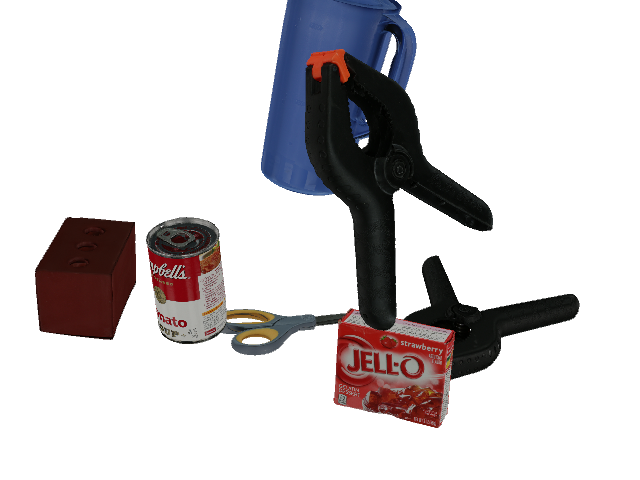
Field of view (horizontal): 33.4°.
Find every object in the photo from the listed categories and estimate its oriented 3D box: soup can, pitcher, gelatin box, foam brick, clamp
[{"bbox_3d":[-0.126,0.038,1.012,0.068,0.102,0.068,-2,32,1],"label":"soup can"},{"bbox_3d":[0.012,-0.177,1.259,0.145,0.243,0.149,8,23,-12],"label":"pitcher"},{"bbox_3d":[0.056,0.098,0.825,0.089,0.073,0.030,11,23,19],"label":"gelatin box"},{"bbox_3d":[-0.162,0.025,0.746,0.053,0.051,0.078,5,29,1],"label":"foam brick"},{"bbox_3d":[0.034,-0.032,0.652,0.039,0.171,0.120,-6,40,50],"label":"clamp"},{"bbox_3d":[0.127,0.075,1.009,0.165,0.036,0.209,19,32,33],"label":"clamp"}]

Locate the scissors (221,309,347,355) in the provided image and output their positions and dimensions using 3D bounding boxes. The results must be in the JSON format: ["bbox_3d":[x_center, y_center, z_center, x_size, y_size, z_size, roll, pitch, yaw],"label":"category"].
[{"bbox_3d":[-0.021,0.102,1.209,0.201,0.016,0.096,2,25,-8],"label":"scissors"}]
